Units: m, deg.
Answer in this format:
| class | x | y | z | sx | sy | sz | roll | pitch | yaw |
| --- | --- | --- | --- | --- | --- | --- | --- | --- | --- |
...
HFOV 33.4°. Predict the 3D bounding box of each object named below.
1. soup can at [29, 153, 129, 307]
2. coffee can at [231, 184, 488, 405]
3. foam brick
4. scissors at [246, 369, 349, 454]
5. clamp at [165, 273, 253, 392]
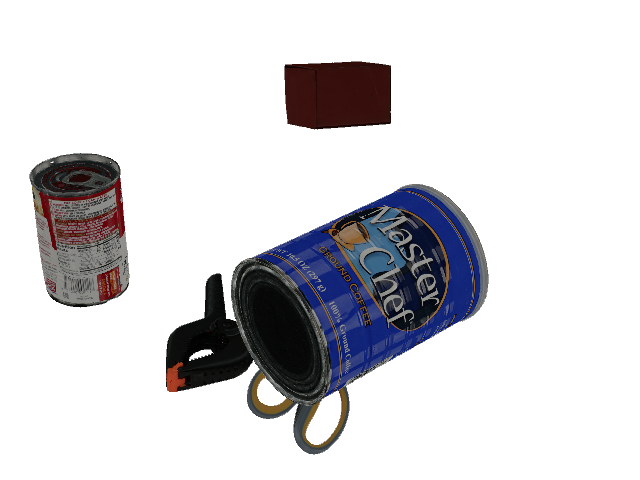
| class | x | y | z | sx | sy | sz | roll | pitch | yaw |
| --- | --- | --- | --- | --- | --- | --- | --- | --- | --- |
| soup can | -0.185 | -0.008 | 0.831 | 0.068 | 0.102 | 0.068 | 0 | 30 | 0 |
| coffee can | 0.026 | 0.033 | 0.711 | 0.140 | 0.103 | 0.103 | -25 | 13 | -31 |
| foam brick | 0.015 | -0.124 | 0.910 | 0.078 | 0.051 | 0.053 | -7 | 16 | -29 |
| scissors | -0.004 | 0.087 | 0.928 | 0.096 | 0.201 | 0.016 | 14 | -32 | -3 |
| clamp | -0.091 | 0.105 | 1.151 | 0.165 | 0.036 | 0.209 | 14 | 28 | 18 |
